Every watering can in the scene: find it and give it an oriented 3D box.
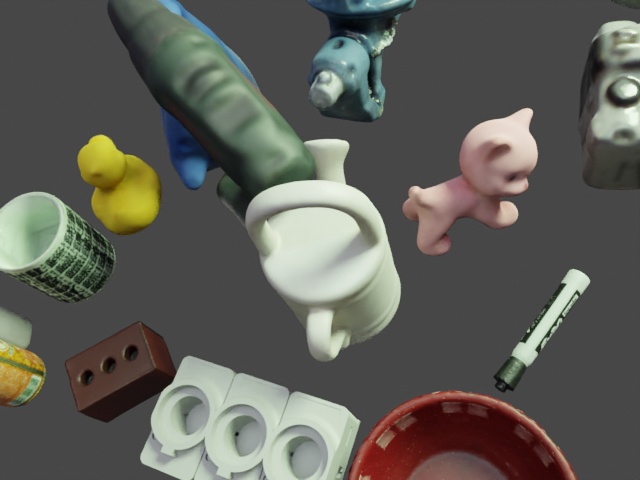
[{"bbox_3d":[0.002,0.002,0.452,0.101,0.194,0.172,-23,61,2],"label":"watering can"}]

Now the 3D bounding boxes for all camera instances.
[{"bbox_3d":[0.304,-0.126,0.498,0.136,0.101,0.143,5,65,16],"label":"camera"}]

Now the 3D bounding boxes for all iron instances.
[{"bbox_3d":[-0.141,-0.188,0.610,0.118,0.142,0.258,-23,61,1],"label":"iron"}]

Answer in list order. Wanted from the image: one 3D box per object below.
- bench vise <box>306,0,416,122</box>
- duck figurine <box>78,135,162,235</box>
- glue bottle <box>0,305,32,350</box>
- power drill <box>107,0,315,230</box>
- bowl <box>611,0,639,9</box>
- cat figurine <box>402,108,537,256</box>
[{"bbox_3d":[0.039,-0.232,0.544,0.121,0.220,0.207,-5,63,11],"label":"bench vise"},{"bbox_3d":[-0.216,-0.062,0.597,0.077,0.086,0.104,-22,61,2],"label":"duck figurine"},{"bbox_3d":[-0.345,0.066,0.513,0.078,0.173,0.037,-12,62,8],"label":"glue bottle"},{"bbox_3d":[-0.083,-0.094,0.511,0.076,0.209,0.229,-41,62,-8],"label":"power drill"},{"bbox_3d":[0.341,-0.293,0.587,0.167,0.075,0.167,-5,63,11],"label":"bowl"},{"bbox_3d":[0.132,-0.055,0.493,0.128,0.118,0.067,-25,61,1],"label":"cat figurine"}]
